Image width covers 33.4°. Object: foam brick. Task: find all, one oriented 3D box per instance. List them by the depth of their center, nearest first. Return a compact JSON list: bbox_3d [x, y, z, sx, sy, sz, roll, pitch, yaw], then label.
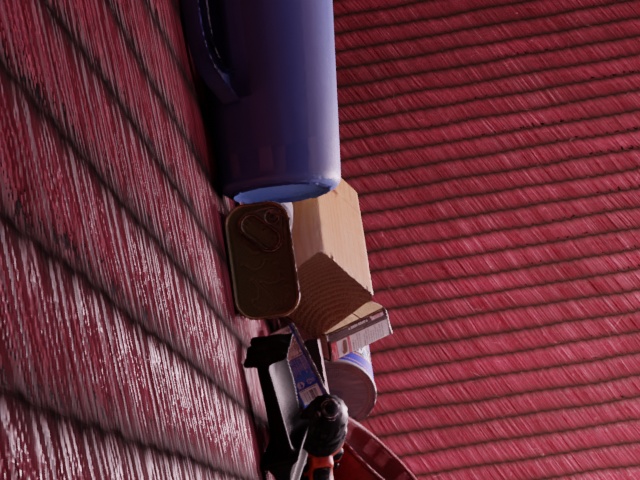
[{"bbox_3d":[-0.020,0.150,1.175,0.051,0.053,0.078,52,27,-85],"label":"foam brick"}]

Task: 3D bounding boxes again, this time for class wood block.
[{"bbox_3d":[-0.007,0.001,1.235,0.090,0.090,0.206,41,24,-27],"label":"wood block"}]

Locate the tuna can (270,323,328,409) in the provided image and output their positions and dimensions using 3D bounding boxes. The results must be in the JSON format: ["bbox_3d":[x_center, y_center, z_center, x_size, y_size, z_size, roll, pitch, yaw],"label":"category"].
[{"bbox_3d":[-0.024,0.131,1.104,0.086,0.033,0.086,63,-4,8],"label":"tuna can"}]

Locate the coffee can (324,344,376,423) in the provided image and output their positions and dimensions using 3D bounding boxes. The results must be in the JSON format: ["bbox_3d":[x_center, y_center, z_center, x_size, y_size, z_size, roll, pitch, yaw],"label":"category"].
[{"bbox_3d":[0.013,0.153,1.324,0.140,0.103,0.103,-95,175,-61],"label":"coffee can"}]

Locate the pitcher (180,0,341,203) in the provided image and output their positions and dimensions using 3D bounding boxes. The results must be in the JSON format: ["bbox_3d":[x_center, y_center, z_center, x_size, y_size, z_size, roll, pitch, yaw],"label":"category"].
[{"bbox_3d":[-0.052,-0.160,0.956,0.145,0.149,0.243,141,-56,-76],"label":"pitcher"}]

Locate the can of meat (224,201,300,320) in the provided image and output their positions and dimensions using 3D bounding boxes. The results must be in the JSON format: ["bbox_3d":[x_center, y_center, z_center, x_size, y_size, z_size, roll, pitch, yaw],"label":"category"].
[{"bbox_3d":[-0.049,0.021,0.960,0.084,0.057,0.102,74,8,-85],"label":"can of meat"}]

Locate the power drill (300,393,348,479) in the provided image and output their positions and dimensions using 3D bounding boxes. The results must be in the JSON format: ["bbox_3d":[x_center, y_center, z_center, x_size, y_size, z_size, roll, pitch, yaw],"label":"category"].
[{"bbox_3d":[0.007,0.256,1.036,0.184,0.057,0.187,102,-16,-63],"label":"power drill"}]

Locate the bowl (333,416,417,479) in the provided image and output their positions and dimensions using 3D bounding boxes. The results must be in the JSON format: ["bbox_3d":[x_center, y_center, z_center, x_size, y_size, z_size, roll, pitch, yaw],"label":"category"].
[{"bbox_3d":[0.046,0.261,1.206,0.162,0.055,0.162,41,4,-4],"label":"bowl"}]

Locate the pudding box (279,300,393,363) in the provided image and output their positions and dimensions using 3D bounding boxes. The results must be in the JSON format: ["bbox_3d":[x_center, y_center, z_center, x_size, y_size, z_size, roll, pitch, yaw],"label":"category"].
[{"bbox_3d":[0.016,0.098,1.261,0.114,0.089,0.039,18,-53,57],"label":"pudding box"}]
